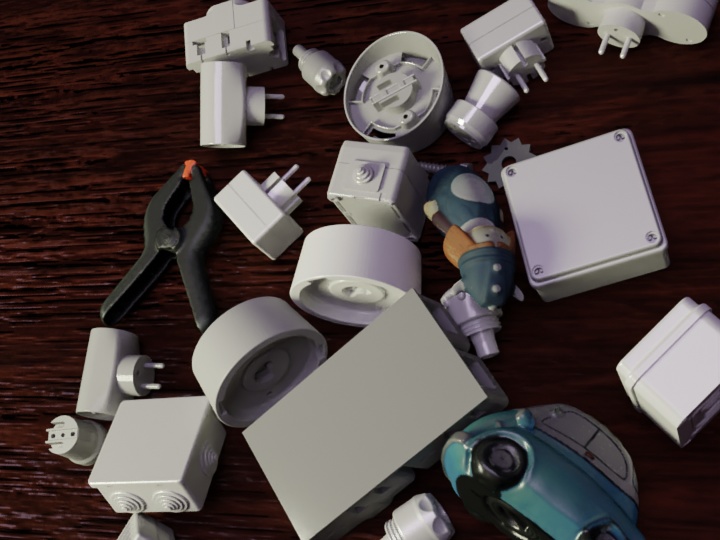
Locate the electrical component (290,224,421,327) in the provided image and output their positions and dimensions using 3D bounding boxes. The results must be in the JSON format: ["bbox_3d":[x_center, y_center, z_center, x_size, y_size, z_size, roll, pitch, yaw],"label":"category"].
[{"bbox_3d":[0.000,0.000,0.889,0.108,0.108,0.060,-1,65,20],"label":"electrical component"}]

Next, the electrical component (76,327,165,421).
[{"bbox_3d":[-0.212,0.094,0.968,0.079,0.043,0.077,-1,71,21],"label":"electrical component"}]

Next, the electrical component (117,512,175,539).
[{"bbox_3d":[-0.163,0.244,0.884,0.076,0.083,0.047,33,83,-11],"label":"electrical component"}]

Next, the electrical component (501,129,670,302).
[{"bbox_3d":[0.180,-0.043,0.861,0.109,0.056,0.108,-17,66,14],"label":"electrical component"}]

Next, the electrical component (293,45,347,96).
[{"bbox_3d":[-0.041,-0.192,1.012,0.035,0.035,0.061,-45,61,0],"label":"electrical component"}]

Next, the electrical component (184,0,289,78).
[{"bbox_3d":[-0.120,-0.223,1.044,0.089,0.050,0.055,-13,68,16],"label":"electrical component"}]

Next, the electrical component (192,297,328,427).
[{"bbox_3d":[-0.088,0.071,0.896,0.108,0.108,0.060,-44,56,1],"label":"electrical component"}]

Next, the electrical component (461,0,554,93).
[{"bbox_3d":[0.137,-0.187,0.935,0.066,0.047,0.076,-30,64,8],"label":"electrical component"}]

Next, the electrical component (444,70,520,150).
[{"bbox_3d":[0.105,-0.138,0.931,0.045,0.045,0.055,34,86,27],"label":"electrical component"}]

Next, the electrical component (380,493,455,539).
[{"bbox_3d":[0.038,0.204,0.833,0.062,0.043,0.043,-36,63,7],"label":"electrical component"}]

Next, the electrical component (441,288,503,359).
[{"bbox_3d":[0.095,0.041,0.871,0.048,0.048,0.062,-20,74,13],"label":"electrical component"}]

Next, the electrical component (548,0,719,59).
[{"bbox_3d":[0.224,-0.212,0.908,0.138,0.052,0.073,17,78,26],"label":"electrical component"}]

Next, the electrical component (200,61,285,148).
[{"bbox_3d":[-0.111,-0.155,1.015,0.079,0.044,0.077,0,92,-8],"label":"electrical component"}]

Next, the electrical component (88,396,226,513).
[{"bbox_3d":[-0.168,0.157,0.909,0.100,0.048,0.099,-5,43,19],"label":"electrical component"}]

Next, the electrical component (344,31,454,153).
[{"bbox_3d":[0.035,-0.154,0.952,0.099,0.064,0.099,-7,69,18],"label":"electrical component"}]

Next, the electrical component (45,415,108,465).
[{"bbox_3d":[-0.254,0.151,0.961,0.040,0.046,0.040,-7,69,18],"label":"electrical component"}]

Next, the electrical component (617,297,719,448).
[{"bbox_3d":[0.232,0.074,0.768,0.078,0.113,0.057,-45,65,1],"label":"electrical component"}]

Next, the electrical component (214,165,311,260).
[{"bbox_3d":[-0.078,-0.062,0.971,0.077,0.047,0.065,-44,62,1],"label":"electrical component"}]

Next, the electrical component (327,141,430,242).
[{"bbox_3d":[0.018,-0.073,0.911,0.062,0.096,0.061,9,72,23],"label":"electrical component"}]

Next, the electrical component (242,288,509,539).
[{"bbox_3d":[0.012,0.118,0.850,0.186,0.060,0.105,-41,62,15],"label":"electrical component"}]
